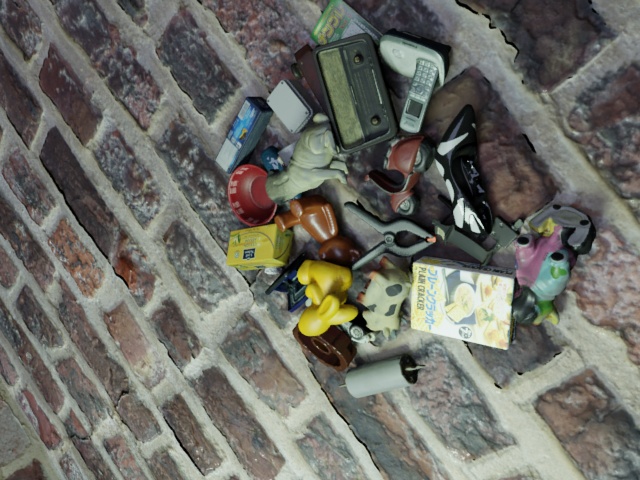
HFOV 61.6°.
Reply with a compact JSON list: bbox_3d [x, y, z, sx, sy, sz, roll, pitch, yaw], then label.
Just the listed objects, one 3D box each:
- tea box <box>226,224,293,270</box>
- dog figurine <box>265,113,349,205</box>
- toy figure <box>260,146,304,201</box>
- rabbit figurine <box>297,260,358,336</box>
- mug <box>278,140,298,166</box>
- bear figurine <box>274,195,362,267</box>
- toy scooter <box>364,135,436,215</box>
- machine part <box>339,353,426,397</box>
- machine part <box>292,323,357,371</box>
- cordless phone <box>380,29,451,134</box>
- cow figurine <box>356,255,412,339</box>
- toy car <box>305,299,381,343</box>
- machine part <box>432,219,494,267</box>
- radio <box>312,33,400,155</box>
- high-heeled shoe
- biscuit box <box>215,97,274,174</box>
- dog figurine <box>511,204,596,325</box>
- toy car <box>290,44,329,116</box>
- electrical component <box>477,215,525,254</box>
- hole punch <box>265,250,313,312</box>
[{"bbox_3d":[-0.158,0.020,1.389,0.170,0.068,0.098,-9,67,36],"label":"tea box"},{"bbox_3d":[-0.047,-0.176,1.181,0.191,0.121,0.172,-13,103,11],"label":"dog figurine"},{"bbox_3d":[-0.086,-0.161,1.326,0.058,0.064,0.154,-36,87,-3],"label":"toy figure"},{"bbox_3d":[0.015,0.144,1.234,0.163,0.121,0.173,11,71,51],"label":"rabbit figurine"},{"bbox_3d":[-0.029,-0.188,1.276,0.110,0.081,0.107,-25,100,26],"label":"mug"},{"bbox_3d":[0.001,-0.005,1.278,0.120,0.132,0.196,-34,79,51],"label":"bear figurine"},{"bbox_3d":[0.166,-0.151,1.162,0.135,0.075,0.183,26,121,24],"label":"toy scooter"},{"bbox_3d":[0.149,0.331,1.310,0.243,0.079,0.079,-26,90,34],"label":"machine part"},{"bbox_3d":[0.012,0.252,1.338,0.179,0.056,0.179,33,154,19],"label":"machine part"},{"bbox_3d":[0.178,-0.323,1.100,0.147,0.089,0.184,28,121,22],"label":"cordless phone"},{"bbox_3d":[0.152,0.140,1.218,0.127,0.085,0.194,35,138,14],"label":"cow figurine"},{"bbox_3d":[0.057,0.187,1.325,0.202,0.073,0.056,32,122,21],"label":"toy car"},{"bbox_3d":[0.296,0.005,1.124,0.139,0.084,0.039,35,79,22],"label":"machine part"},{"bbox_3d":[0.080,-0.306,1.135,0.131,0.073,0.229,-15,99,15],"label":"radio"},{"bbox_3d":[0.304,-0.129,1.063,0.145,0.086,0.248,40,140,37],"label":"high-heeled shoe"},{"bbox_3d":[-0.191,-0.264,1.359,0.059,0.063,0.202,44,122,15],"label":"biscuit box"},{"bbox_3d":[0.441,0.064,1.037,0.109,0.191,0.219,30,149,38],"label":"dog figurine"},{"bbox_3d":[0.011,-0.343,1.214,0.089,0.053,0.202,-30,91,30],"label":"toy car"},{"bbox_3d":[0.371,-0.018,1.101,0.063,0.021,0.094,45,123,14],"label":"electrical component"},{"bbox_3d":[-0.061,0.106,1.356,0.092,0.116,0.142,40,127,-4],"label":"hole punch"}]
